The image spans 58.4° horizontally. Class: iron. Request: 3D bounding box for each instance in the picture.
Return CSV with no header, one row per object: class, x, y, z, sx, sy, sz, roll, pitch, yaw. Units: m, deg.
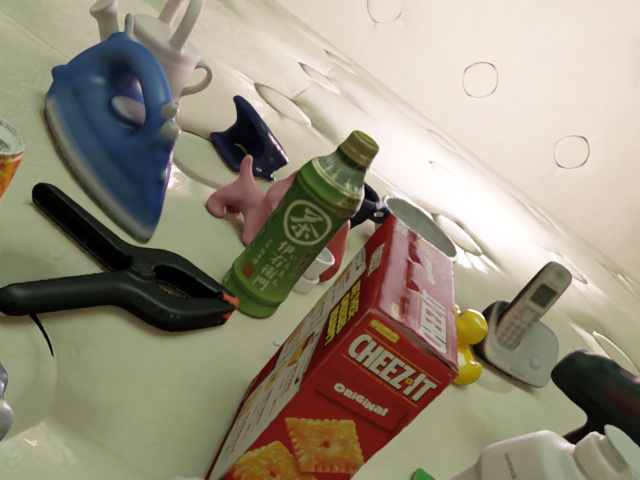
iron,-0.204,-0.134,0.630,0.119,0.141,0.257,9,37,-49

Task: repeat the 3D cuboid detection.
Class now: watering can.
watering can,-0.219,-0.263,0.773,0.100,0.194,0.173,50,26,25

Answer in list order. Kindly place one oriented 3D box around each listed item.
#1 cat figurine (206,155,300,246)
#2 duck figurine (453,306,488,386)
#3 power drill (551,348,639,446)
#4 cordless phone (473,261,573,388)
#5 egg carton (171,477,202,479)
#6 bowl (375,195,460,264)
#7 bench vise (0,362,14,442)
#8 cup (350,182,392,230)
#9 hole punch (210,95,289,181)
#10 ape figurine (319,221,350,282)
cat figurine,-0.060,-0.051,0.717,0.127,0.117,0.067,42,24,8
duck figurine,0.194,0.137,0.783,0.078,0.086,0.104,15,33,-42
power drill,0.320,0.243,0.620,0.229,0.208,0.076,49,26,22
cordless phone,0.337,0.128,0.880,0.148,0.185,0.094,29,25,-20
egg carton,-0.084,0.197,0.297,0.107,0.069,0.150,42,24,7
bowl,0.151,0.003,0.977,0.168,0.074,0.167,31,25,-16
bench vise,-0.203,-0.003,0.297,0.207,0.219,0.122,39,23,2
cup,0.042,-0.041,0.873,0.118,0.095,0.091,30,25,-18
hole punch,-0.099,-0.159,0.888,0.101,0.091,0.108,8,38,-50
ape figurine,0.007,0.003,0.748,0.078,0.092,0.076,15,32,-42
